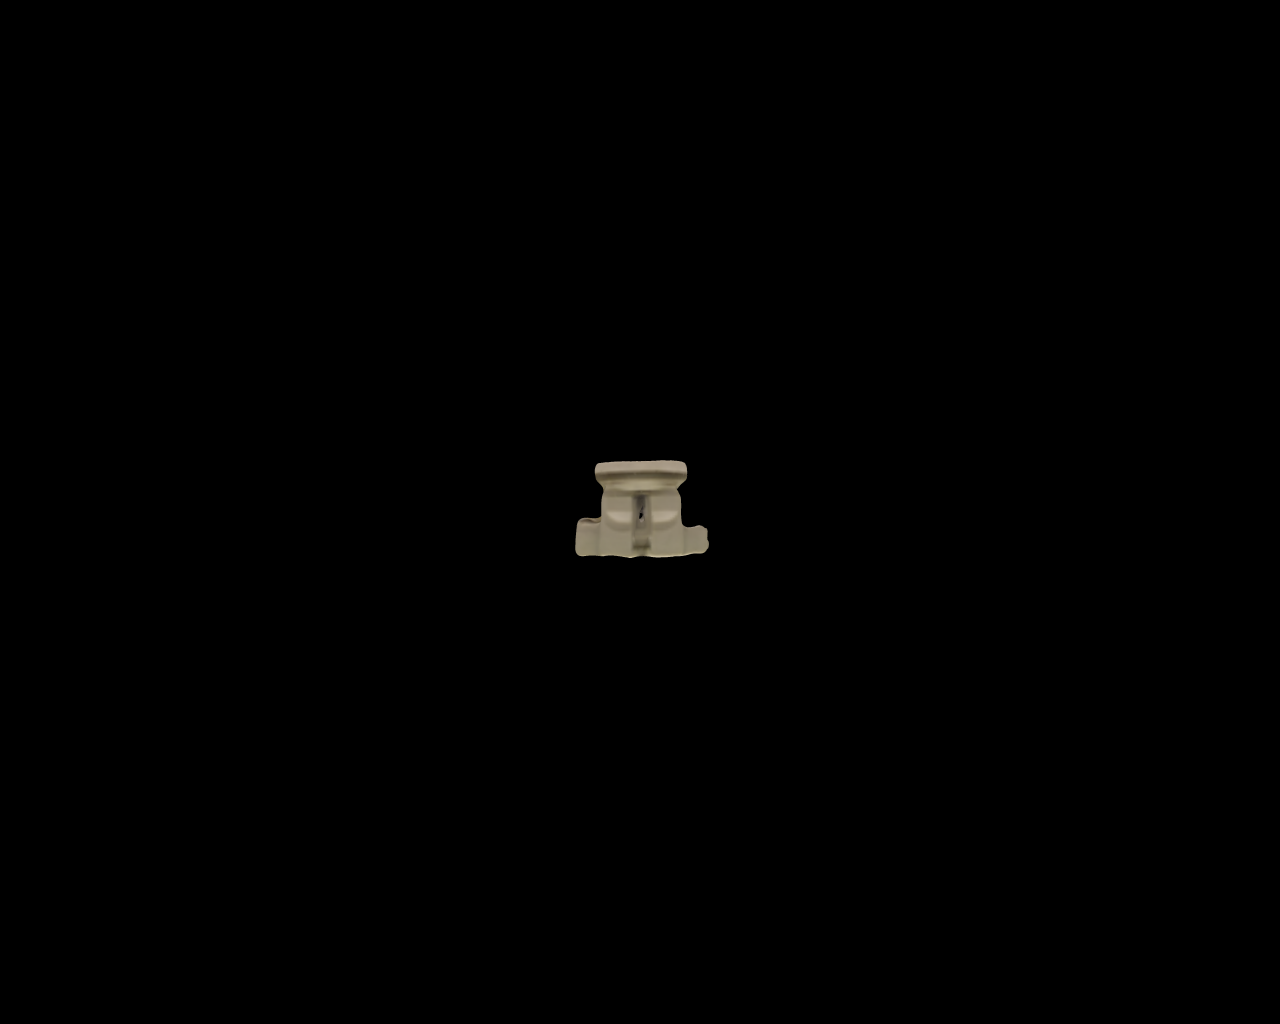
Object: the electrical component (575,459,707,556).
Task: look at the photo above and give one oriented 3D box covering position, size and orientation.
[{"bbox_3d":[0.001,-0.003,0.650,0.078,0.057,0.058,0,0,0],"label":"electrical component"}]
